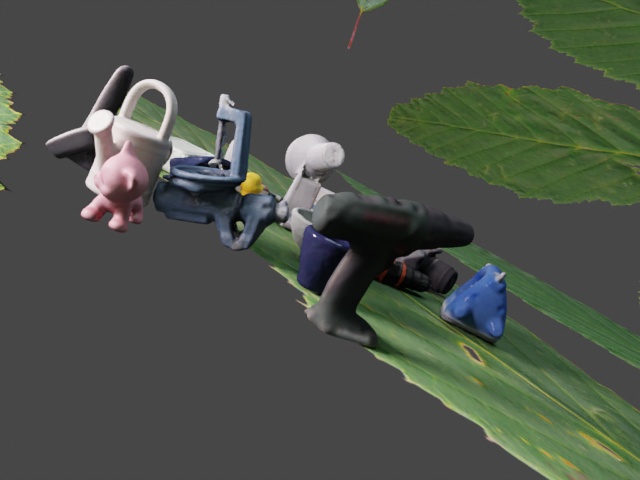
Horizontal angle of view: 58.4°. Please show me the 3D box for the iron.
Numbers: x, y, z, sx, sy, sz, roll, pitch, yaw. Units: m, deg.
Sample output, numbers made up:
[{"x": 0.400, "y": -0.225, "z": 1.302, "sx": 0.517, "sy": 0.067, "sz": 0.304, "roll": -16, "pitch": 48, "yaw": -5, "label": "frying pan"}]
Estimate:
[{"x": 0.327, "y": 0.107, "z": 1.168, "sx": 0.118, "sy": 0.141, "sz": 0.258, "roll": 26, "pitch": 11, "yaw": 4, "label": "iron"}]

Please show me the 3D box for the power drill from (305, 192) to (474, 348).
[{"x": 0.078, "y": 0.035, "z": 0.783, "sx": 0.230, "sy": 0.208, "sz": 0.075, "roll": 21, "pitch": 12, "yaw": -24, "label": "power drill"}]

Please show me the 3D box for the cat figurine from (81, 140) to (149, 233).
[{"x": -0.264, "y": -0.076, "z": 0.775, "sx": 0.067, "sy": 0.118, "sz": 0.127, "roll": 24, "pitch": 11, "yaw": -9, "label": "cat figurine"}]

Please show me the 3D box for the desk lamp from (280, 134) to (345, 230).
[{"x": -0.021, "y": -0.134, "z": 1.314, "sx": 0.118, "sy": 0.213, "sz": 0.202, "roll": 21, "pitch": 12, "yaw": -22, "label": "desk lamp"}]

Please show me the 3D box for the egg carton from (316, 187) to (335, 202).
[{"x": -0.008, "y": -0.114, "z": 1.619, "sx": 0.150, "sy": 0.069, "sz": 0.107, "roll": 24, "pitch": 11, "yaw": -10, "label": "egg carton"}]

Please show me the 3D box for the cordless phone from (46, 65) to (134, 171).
[{"x": -0.385, "y": -0.221, "z": 0.992, "sx": 0.094, "sy": 0.185, "sz": 0.147, "roll": 23, "pitch": 12, "yaw": -11, "label": "cordless phone"}]

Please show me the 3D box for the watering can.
[{"x": -0.286, "y": -0.157, "z": 0.894, "sx": 0.101, "sy": 0.194, "sz": 0.173, "roll": 25, "pitch": 11, "yaw": -3, "label": "watering can"}]

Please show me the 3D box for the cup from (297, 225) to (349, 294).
[{"x": 0.000, "y": 0.031, "z": 0.923, "sx": 0.092, "sy": 0.095, "sz": 0.117, "roll": 22, "pitch": 12, "yaw": -17, "label": "cup"}]

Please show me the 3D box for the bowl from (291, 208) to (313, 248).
[{"x": 0.010, "y": 0.004, "z": 1.116, "sx": 0.167, "sy": 0.075, "sz": 0.167, "roll": 25, "pitch": 11, "yaw": -5, "label": "bowl"}]

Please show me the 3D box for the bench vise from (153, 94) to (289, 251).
[{"x": -0.139, "y": -0.108, "z": 0.929, "sx": 0.208, "sy": 0.220, "sz": 0.121, "roll": 21, "pitch": 12, "yaw": -21, "label": "bench vise"}]

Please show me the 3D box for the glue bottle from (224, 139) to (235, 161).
[{"x": -0.192, "y": -0.182, "z": 1.264, "sx": 0.037, "sy": 0.173, "sz": 0.078, "roll": 22, "pitch": 12, "yaw": -16, "label": "glue bottle"}]

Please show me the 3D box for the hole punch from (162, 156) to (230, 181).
[{"x": -0.250, "y": -0.144, "z": 1.177, "sx": 0.100, "sy": 0.091, "sz": 0.109, "roll": 31, "pitch": 12, "yaw": 24, "label": "hole punch"}]

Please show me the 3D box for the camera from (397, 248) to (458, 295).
[{"x": 0.242, "y": 0.058, "z": 1.308, "sx": 0.136, "sy": 0.101, "sz": 0.144, "roll": 32, "pitch": 13, "yaw": 29, "label": "camera"}]

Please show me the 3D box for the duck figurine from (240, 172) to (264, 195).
[{"x": -0.156, "y": -0.101, "z": 1.202, "sx": 0.077, "sy": 0.086, "sz": 0.105, "roll": 31, "pitch": 12, "yaw": 25, "label": "duck figurine"}]
